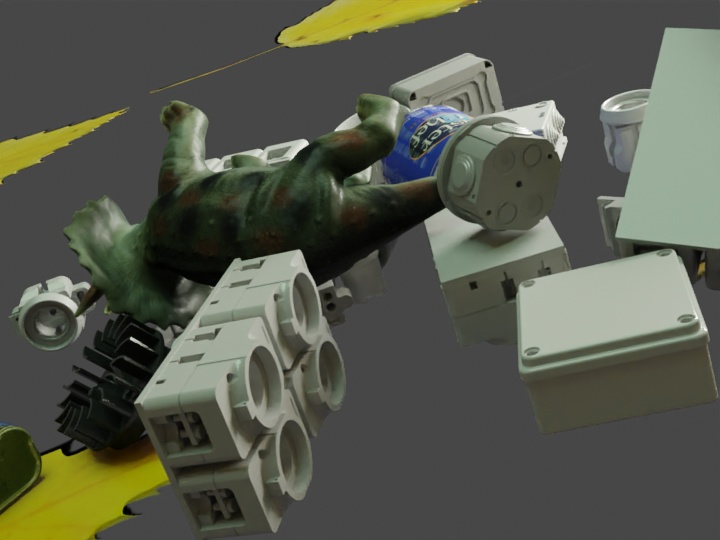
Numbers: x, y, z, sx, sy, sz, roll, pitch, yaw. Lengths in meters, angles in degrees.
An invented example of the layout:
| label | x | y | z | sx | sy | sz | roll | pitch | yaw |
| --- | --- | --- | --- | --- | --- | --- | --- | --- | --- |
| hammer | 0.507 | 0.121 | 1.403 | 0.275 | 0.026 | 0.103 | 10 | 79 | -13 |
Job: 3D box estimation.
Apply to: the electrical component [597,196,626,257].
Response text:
| label | x | y | z | sx | sy | sz | roll | pitch | yaw |
| --- | --- | --- | --- | --- | --- | --- | --- | --- | --- |
| electrical component | 0.226 | -0.039 | 0.820 | 0.064 | 0.042 | 0.081 | -31 | 26 | -35 |

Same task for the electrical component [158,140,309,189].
| label | x | y | z | sx | sy | sz | roll | pitch | yaw |
| --- | --- | --- | --- | --- | --- | --- | --- | --- | --- |
| electrical component | -0.113 | -0.070 | 1.094 | 0.150 | 0.089 | 0.061 | -9 | 24 | 22 |

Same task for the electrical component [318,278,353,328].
| label | x | y | z | sx | sy | sz | roll | pitch | yaw |
| --- | --- | --- | --- | --- | --- | --- | --- | --- | --- |
| electrical component | -0.042 | 0.022 | 0.887 | 0.066 | 0.048 | 0.055 | -19 | 30 | -1 |

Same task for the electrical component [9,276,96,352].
| label | x | y | z | sx | sy | sz | roll | pitch | yaw |
| --- | --- | --- | --- | --- | --- | --- | --- | --- | --- |
| electrical component | -0.292 | 0.043 | 1.019 | 0.078 | 0.058 | 0.057 | -21 | 20 | -4 |

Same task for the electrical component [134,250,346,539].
| label | x | y | z | sx | sy | sz | roll | pitch | yaw |
| --- | --- | --- | --- | --- | --- | --- | --- | --- | --- |
| electrical component | -0.066 | 0.075 | 0.706 | 0.060 | 0.105 | 0.186 | -11 | 24 | 19 |

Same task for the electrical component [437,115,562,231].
| label | x | y | z | sx | sy | sz | roll | pitch | yaw |
| --- | --- | --- | --- | --- | --- | --- | --- | --- | --- |
| electrical component | 0.100 | -0.067 | 0.769 | 0.080 | 0.080 | 0.051 | -26 | 29 | -17 |

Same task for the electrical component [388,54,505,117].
| label | x | y | z | sx | sy | sz | roll | pitch | yaw |
| --- | --- | --- | --- | --- | --- | --- | --- | --- | --- |
| electrical component | 0.097 | -0.189 | 1.215 | 0.113 | 0.078 | 0.057 | -25 | 26 | -15 |

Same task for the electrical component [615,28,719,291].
| label | x | y | z | sx | sy | sz | roll | pitch | yaw |
| --- | --- | --- | --- | --- | --- | --- | --- | --- | --- |
| electrical component | 0.251 | -0.077 | 0.748 | 0.105 | 0.060 | 0.186 | 8 | 61 | 23 |

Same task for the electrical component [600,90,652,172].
| label | x | y | z | sx | sy | sz | roll | pitch | yaw |
| --- | --- | --- | --- | --- | --- | --- | --- | --- | --- |
| electrical component | 0.252 | -0.128 | 0.981 | 0.058 | 0.057 | 0.078 | -20 | 23 | -1 |

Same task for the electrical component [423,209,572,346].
| label | x | y | z | sx | sy | sz | roll | pitch | yaw |
| --- | --- | --- | --- | --- | --- | --- | --- | --- | --- |
| electrical component | 0.103 | -0.006 | 0.813 | 0.089 | 0.061 | 0.150 | -17 | 23 | 5 |

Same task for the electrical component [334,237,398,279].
| label | x | y | z | sx | sy | sz | roll | pitch | yaw |
| --- | --- | --- | --- | --- | --- | --- | --- | --- | --- |
| electrical component | -0.031 | -0.027 | 0.978 | 0.138 | 0.052 | 0.073 | -10 | 24 | 21 |

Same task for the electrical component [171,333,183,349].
| label | x | y | z | sx | sy | sz | roll | pitch | yaw |
| --- | --- | --- | --- | --- | --- | --- | --- | --- | --- |
| electrical component | -0.111 | 0.071 | 0.826 | 0.055 | 0.047 | 0.055 | -16 | 23 | 7 |

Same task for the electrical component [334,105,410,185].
| label | x | y | z | sx | sy | sz | roll | pitch | yaw |
| --- | --- | --- | --- | --- | --- | --- | --- | --- | --- |
| electrical component | 0.016 | -0.133 | 1.167 | 0.099 | 0.064 | 0.099 | -16 | 22 | 7 |

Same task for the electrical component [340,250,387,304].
| label | x | y | z | sx | sy | sz | roll | pitch | yaw |
| --- | --- | --- | --- | --- | --- | --- | --- | --- | --- |
| electrical component | 0.000 | 0.000 | 0.901 | 0.040 | 0.046 | 0.040 | -16 | 23 | 7 |

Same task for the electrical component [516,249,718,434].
| label | x | y | z | sx | sy | sz | roll | pitch | yaw |
| --- | --- | --- | --- | --- | --- | --- | --- | --- | --- |
| electrical component | 0.156 | 0.043 | 0.668 | 0.109 | 0.056 | 0.108 | -13 | 23 | 13 |

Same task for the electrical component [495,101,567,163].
| label | x | y | z | sx | sy | sz | roll | pitch | yaw |
| --- | --- | --- | --- | --- | --- | --- | --- | --- | --- |
| electrical component | 0.152 | -0.125 | 1.065 | 0.100 | 0.048 | 0.099 | -10 | 24 | 23 |
